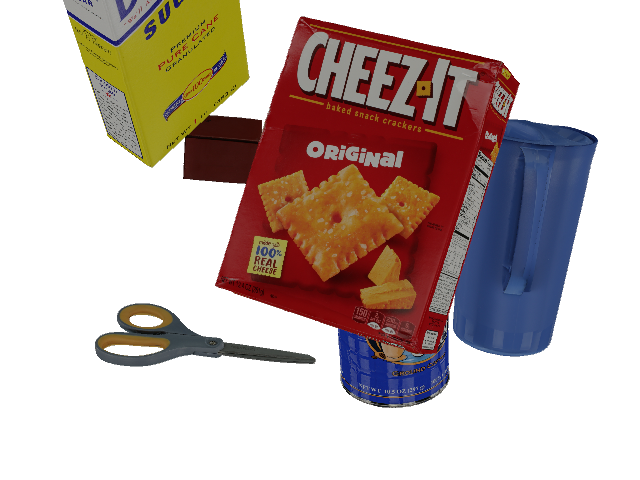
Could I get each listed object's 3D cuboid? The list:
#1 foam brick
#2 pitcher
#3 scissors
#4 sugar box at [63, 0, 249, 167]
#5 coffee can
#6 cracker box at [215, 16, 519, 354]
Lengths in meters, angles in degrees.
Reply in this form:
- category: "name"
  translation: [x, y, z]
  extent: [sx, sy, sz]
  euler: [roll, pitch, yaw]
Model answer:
- category: "foam brick"
  translation: [-0.100, -0.095, 1.104]
  extent: [0.078, 0.051, 0.053]
  euler: [5, 32, -2]
- category: "pitcher"
  translation: [0.207, -0.002, 1.128]
  extent: [0.148, 0.243, 0.145]
  euler: [-9, 22, -39]
- category: "scissors"
  translation: [-0.111, 0.090, 1.011]
  extent: [0.201, 0.016, 0.096]
  euler: [-1, 32, -9]
- category: "sugar box"
  translation: [-0.089, -0.127, 0.588]
  extent: [0.048, 0.093, 0.176]
  euler: [36, -22, 17]
- category: "coffee can"
  translation: [0.065, 0.064, 0.961]
  extent: [0.103, 0.140, 0.103]
  euler: [-3, 27, 2]
- category: "cracker box"
  translation: [0.034, -0.041, 0.786]
  extent: [0.164, 0.214, 0.072]
  euler: [17, 0, 21]
